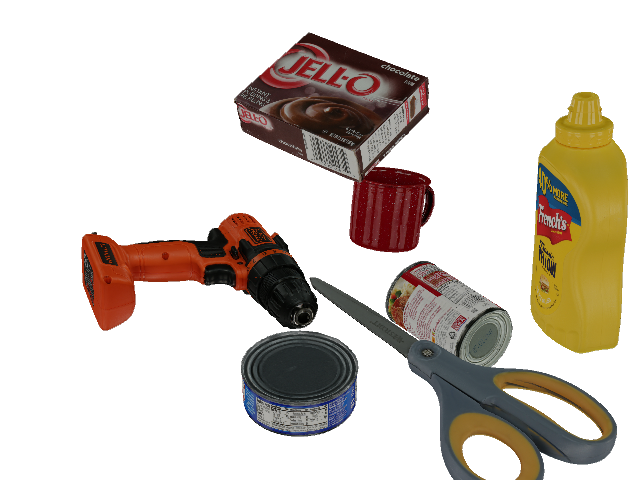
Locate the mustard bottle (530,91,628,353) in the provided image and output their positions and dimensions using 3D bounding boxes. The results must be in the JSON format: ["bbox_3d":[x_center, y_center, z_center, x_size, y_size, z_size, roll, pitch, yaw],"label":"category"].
[{"bbox_3d":[0.195,-0.018,0.803,0.058,0.192,0.096,-7,26,-8],"label":"mustard bottle"}]

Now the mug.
[{"bbox_3d":[0.086,-0.037,1.243,0.117,0.081,0.093,-8,21,-39],"label":"mug"}]

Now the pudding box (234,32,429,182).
[{"bbox_3d":[0.009,-0.098,0.774,0.114,0.090,0.039,28,-31,27],"label":"pudding box"}]

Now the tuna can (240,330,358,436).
[{"bbox_3d":[-0.015,0.105,0.784,0.086,0.034,0.086,0,31,0],"label":"tuna can"}]

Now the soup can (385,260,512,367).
[{"bbox_3d":[0.118,0.070,0.982,0.068,0.068,0.102,0,24,-39],"label":"soup can"}]

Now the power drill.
[{"bbox_3d":[-0.111,0.035,0.957,0.187,0.057,0.185,-5,25,-23],"label":"power drill"}]

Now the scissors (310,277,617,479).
[{"bbox_3d":[0.053,0.077,0.564,0.202,0.016,0.096,20,42,28],"label":"scissors"}]
